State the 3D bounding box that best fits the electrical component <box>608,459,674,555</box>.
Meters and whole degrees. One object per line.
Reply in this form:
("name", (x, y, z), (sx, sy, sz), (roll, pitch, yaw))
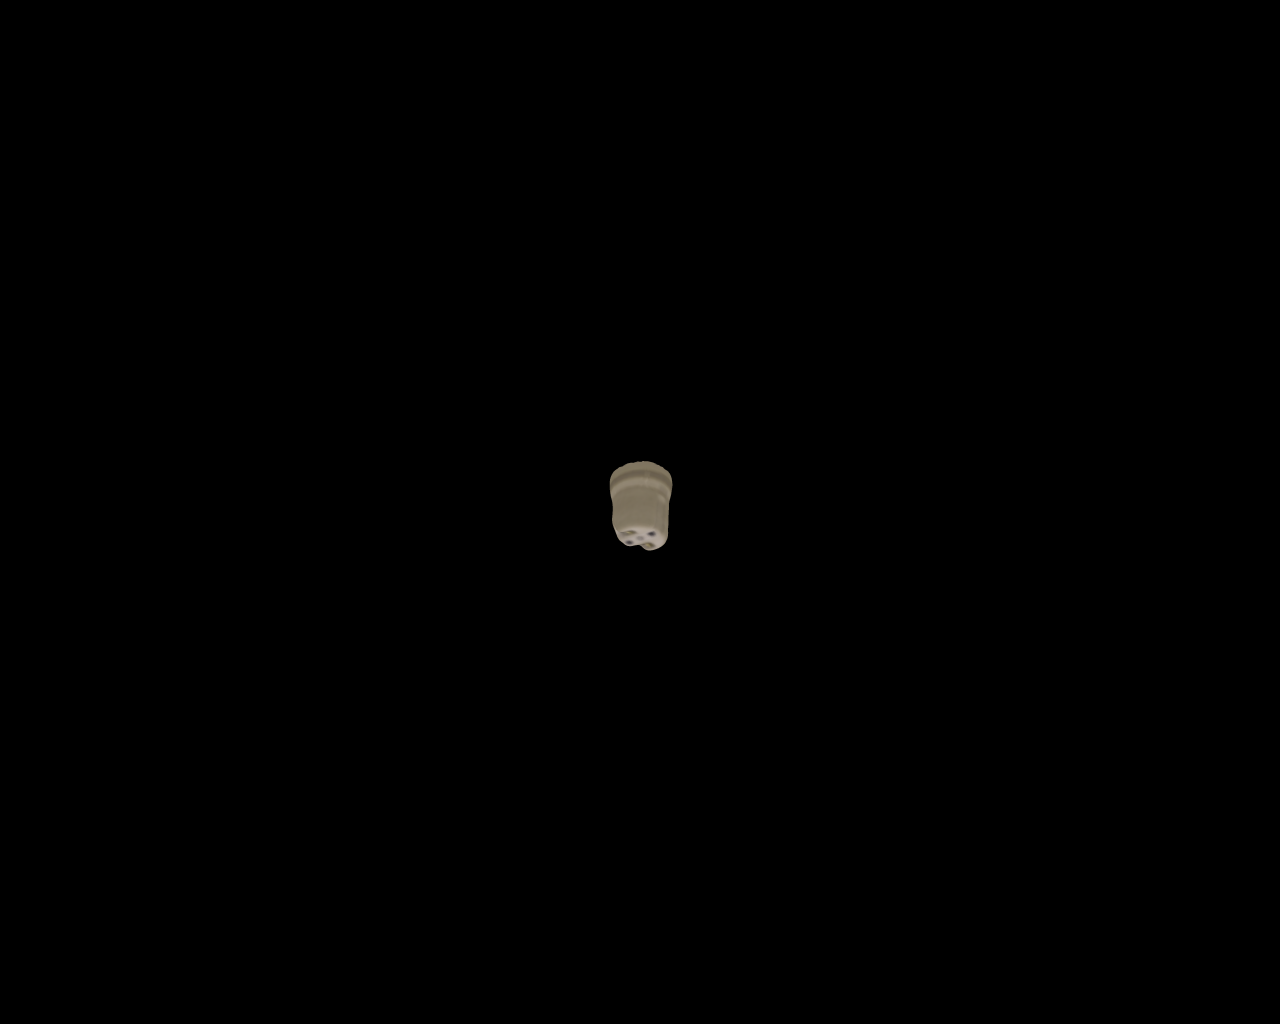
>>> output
("electrical component", (0.001, -0.003, 0.650), (0.040, 0.046, 0.040), (0, -33, 0))
